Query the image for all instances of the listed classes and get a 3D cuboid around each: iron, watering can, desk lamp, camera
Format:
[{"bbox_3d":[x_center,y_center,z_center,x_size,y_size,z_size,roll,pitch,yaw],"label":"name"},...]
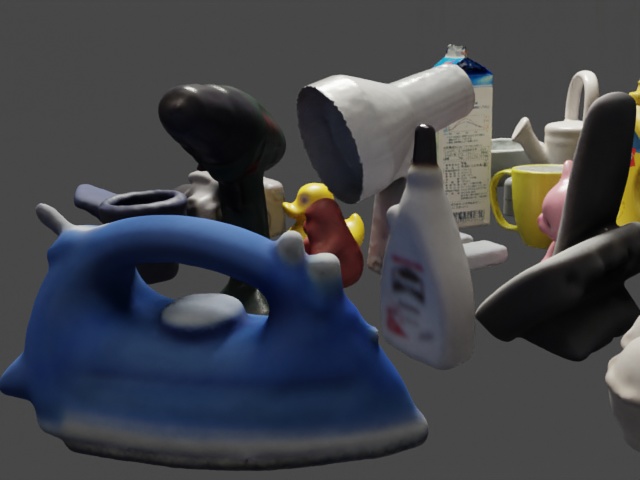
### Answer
[{"bbox_3d":[-0.064,0.047,0.350,0.257,0.141,0.119,1,17,15],"label":"iron"},{"bbox_3d":[0.389,-0.158,0.876,0.173,0.194,0.100,-7,17,-13],"label":"watering can"},{"bbox_3d":[0.085,-0.068,0.591,0.204,0.214,0.117,-11,18,-24],"label":"desk lamp"},{"bbox_3d":[-0.139,-0.050,0.773,0.136,0.101,0.144,13,22,43],"label":"camera"}]

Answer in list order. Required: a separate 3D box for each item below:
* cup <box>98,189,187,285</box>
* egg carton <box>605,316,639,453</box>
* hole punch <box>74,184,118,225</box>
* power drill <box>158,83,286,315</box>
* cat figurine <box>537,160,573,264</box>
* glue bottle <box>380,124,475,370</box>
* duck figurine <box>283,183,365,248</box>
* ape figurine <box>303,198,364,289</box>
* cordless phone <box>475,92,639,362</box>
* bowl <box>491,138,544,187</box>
[{"bbox_3d":[-0.195,-0.004,0.635,0.092,0.095,0.117,-15,20,-34],"label":"cup"},{"bbox_3d":[0.237,0.082,0.302,0.149,0.069,0.107,9,20,35],"label":"egg carton"},{"bbox_3d":[-0.263,-0.031,0.749,0.101,0.091,0.108,-8,17,-16],"label":"hole punch"},{"bbox_3d":[-0.072,-0.031,0.500,0.075,0.208,0.229,-1,16,7],"label":"power drill"},{"bbox_3d":[0.259,-0.022,0.569,0.067,0.118,0.128,11,21,40],"label":"cat figurine"},{"bbox_3d":[0.076,0.003,0.418,0.037,0.173,0.077,-15,20,-35],"label":"glue bottle"},{"bbox_3d":[0.001,-0.026,0.692,0.104,0.086,0.077,-6,16,-9],"label":"duck figurine"},{"bbox_3d":[0.005,0.002,0.582,0.076,0.092,0.078,0,17,11],"label":"ape figurine"},{"bbox_3d":[0.191,-0.016,0.440,0.148,0.185,0.093,-18,22,-40],"label":"cordless phone"},{"bbox_3d":[0.317,-0.138,1.036,0.167,0.075,0.167,-3,16,1],"label":"bowl"}]
